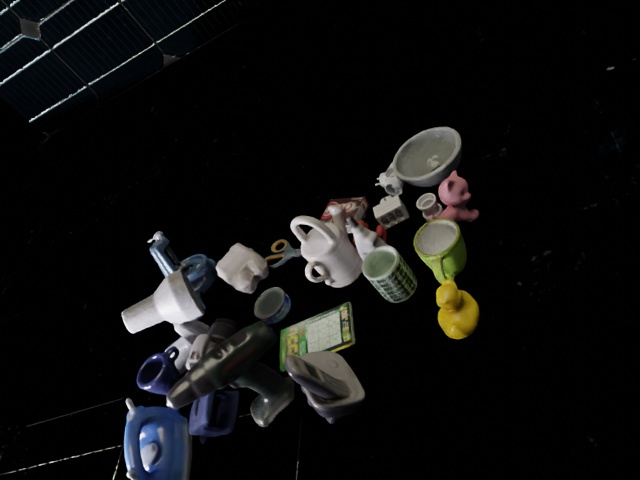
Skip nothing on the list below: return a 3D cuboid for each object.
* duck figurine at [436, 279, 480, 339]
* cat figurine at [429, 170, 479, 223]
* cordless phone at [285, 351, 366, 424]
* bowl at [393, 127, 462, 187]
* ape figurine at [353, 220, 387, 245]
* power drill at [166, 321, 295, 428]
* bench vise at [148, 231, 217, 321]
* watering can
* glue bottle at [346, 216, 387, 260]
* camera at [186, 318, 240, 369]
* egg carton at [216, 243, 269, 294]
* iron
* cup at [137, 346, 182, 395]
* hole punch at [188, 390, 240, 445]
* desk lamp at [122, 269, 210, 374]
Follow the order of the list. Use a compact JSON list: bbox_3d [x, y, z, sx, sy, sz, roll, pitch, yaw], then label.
[{"bbox_3d":[0.239,0.120,1.033,0.077,0.086,0.104,-18,43,27],"label":"duck figurine"},{"bbox_3d":[0.267,-0.075,1.174,0.128,0.118,0.067,-51,39,-13],"label":"cat figurine"},{"bbox_3d":[-0.010,0.238,1.045,0.094,0.186,0.147,-41,38,-1],"label":"cordless phone"},{"bbox_3d":[0.257,-0.178,1.319,0.167,0.075,0.167,-23,41,22],"label":"bowl"},{"bbox_3d":[0.103,-0.010,1.270,0.077,0.092,0.076,-12,46,32],"label":"ape figurine"},{"bbox_3d":[-0.152,0.275,1.110,0.230,0.209,0.075,-46,38,-7],"label":"power drill"},{"bbox_3d":[-0.357,0.092,1.454,0.121,0.220,0.207,-22,41,23],"label":"bench vise"},{"bbox_3d":[0.010,0.004,1.251,0.100,0.195,0.173,-17,43,27],"label":"watering can"},{"bbox_3d":[0.102,0.007,1.188,0.077,0.174,0.037,4,56,42],"label":"glue bottle"},{"bbox_3d":[-0.224,0.242,1.292,0.142,0.101,0.137,-10,47,34],"label":"camera"},{"bbox_3d":[-0.197,0.071,1.463,0.107,0.070,0.149,-50,39,-12],"label":"egg carton"},{"bbox_3d":[-0.345,0.444,1.162,0.118,0.142,0.257,-33,38,10],"label":"iron"},{"bbox_3d":[-0.353,0.312,1.337,0.091,0.095,0.118,22,69,49],"label":"cup"},{"bbox_3d":[-0.235,0.355,1.198,0.101,0.091,0.108,-21,42,23],"label":"hole punch"},{"bbox_3d":[-0.341,0.193,1.346,0.203,0.214,0.117,-39,38,3],"label":"desk lamp"}]
